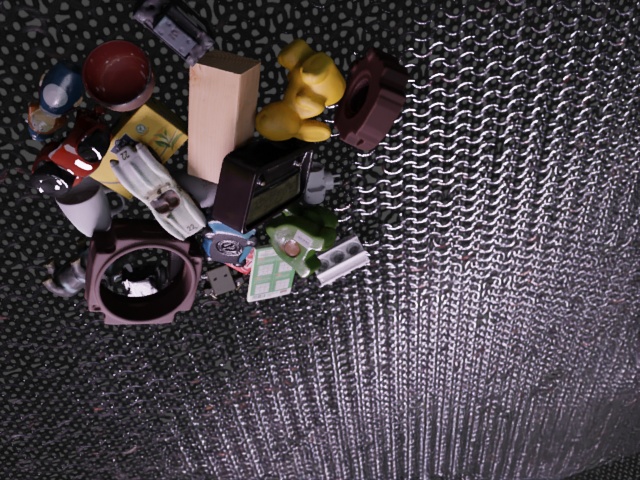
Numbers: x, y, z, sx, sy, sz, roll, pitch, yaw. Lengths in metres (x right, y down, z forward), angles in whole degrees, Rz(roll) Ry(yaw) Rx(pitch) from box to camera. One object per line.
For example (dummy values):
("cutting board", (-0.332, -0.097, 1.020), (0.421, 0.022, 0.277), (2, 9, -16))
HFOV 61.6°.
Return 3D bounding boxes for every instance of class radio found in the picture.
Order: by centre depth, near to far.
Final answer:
("radio", (-0.095, -0.113, 0.981), (0.073, 0.229, 0.131), (26, 121, 15))

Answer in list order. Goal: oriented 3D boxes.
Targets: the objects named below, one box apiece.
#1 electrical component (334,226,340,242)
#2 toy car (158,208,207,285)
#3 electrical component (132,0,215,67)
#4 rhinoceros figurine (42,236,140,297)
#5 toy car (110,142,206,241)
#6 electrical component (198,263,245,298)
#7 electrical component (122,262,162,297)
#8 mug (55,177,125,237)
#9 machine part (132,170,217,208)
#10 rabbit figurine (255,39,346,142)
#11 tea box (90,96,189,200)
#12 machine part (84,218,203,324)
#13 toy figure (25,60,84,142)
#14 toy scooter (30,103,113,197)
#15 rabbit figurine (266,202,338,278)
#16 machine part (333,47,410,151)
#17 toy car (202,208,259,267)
("electrical component", (-0.003, -0.004, 1.219), (0.094, 0.021, 0.063), (-21, 130, -1))
("toy car", (-0.288, 0.012, 1.114), (0.089, 0.053, 0.202), (-6, 125, -28))
("electrical component", (-0.222, -0.331, 0.815), (0.058, 0.134, 0.114), (-44, 126, 16))
("rhinoceros figurine", (-0.458, 0.057, 1.078), (0.190, 0.073, 0.112), (-27, 129, 3))
("toy car", (-0.280, -0.083, 0.943), (0.073, 0.056, 0.201), (-32, 126, 5))
("electrical component", (-0.222, 0.091, 1.208), (0.102, 0.045, 0.078), (-25, 102, -2))
("electrical component", (-0.380, 0.111, 1.163), (0.075, 0.048, 0.119), (-12, 130, -9))
("mug", (-0.419, -0.061, 1.002), (0.110, 0.081, 0.107), (-17, 141, -13))
("machine part", (-0.236, -0.099, 1.029), (0.243, 0.079, 0.079), (-8, 129, -12))
("rabbit figurine", (-0.043, -0.243, 0.958), (0.173, 0.122, 0.162), (-48, 152, -4))
("tea box", (-0.325, -0.166, 0.952), (0.169, 0.068, 0.098), (-43, 129, 17))
("machine part", (-0.339, 0.064, 1.035), (0.201, 0.087, 0.201), (4, 121, -30))
("toy figure", (-0.439, -0.221, 0.880), (0.064, 0.058, 0.154), (43, 111, 6))
("toy scooter", (-0.401, -0.157, 0.887), (0.184, 0.135, 0.075), (-26, 138, 28))
("rabbit figurine", (-0.033, -0.020, 1.127), (0.159, 0.170, 0.121), (26, 121, 13))
("machine part", (0.086, -0.251, 0.963), (0.056, 0.179, 0.179), (15, 120, -26))
("toy car", (-0.179, -0.019, 1.080), (0.109, 0.103, 0.161), (11, 146, -9))
